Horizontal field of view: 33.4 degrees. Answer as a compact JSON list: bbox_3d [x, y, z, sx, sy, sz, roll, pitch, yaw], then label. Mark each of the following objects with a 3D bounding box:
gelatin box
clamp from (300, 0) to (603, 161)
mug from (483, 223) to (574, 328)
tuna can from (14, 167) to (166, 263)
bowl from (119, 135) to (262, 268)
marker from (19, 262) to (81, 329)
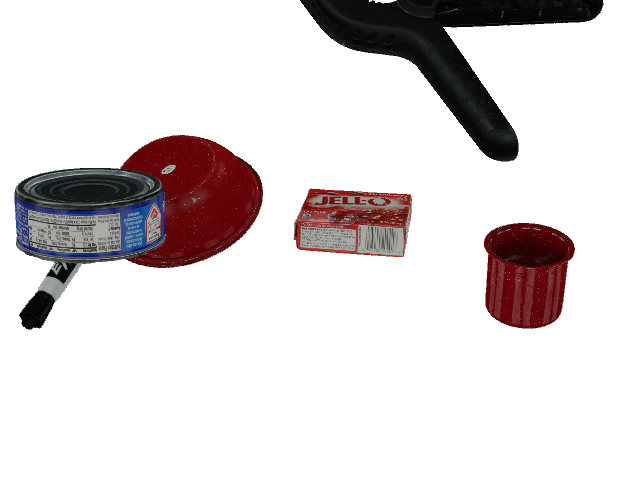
[{"bbox_3d":[0.028,-0.016,0.871,0.089,0.030,0.073,4,23,8],"label":"gelatin box"},{"bbox_3d":[0.065,-0.138,0.688,0.210,0.164,0.036,21,-36,8],"label":"clamp"},{"bbox_3d":[0.214,0.033,1.134,0.093,0.081,0.117,-6,31,-7],"label":"mug"},{"bbox_3d":[-0.132,-0.016,0.615,0.086,0.034,0.086,1,18,-1],"label":"tuna can"},{"bbox_3d":[-0.139,-0.050,1.022,0.162,0.162,0.055,0,-42,13],"label":"bowl"},{"bbox_3d":[-0.194,0.019,0.817,0.020,0.121,0.020,16,-37,13],"label":"marker"}]
